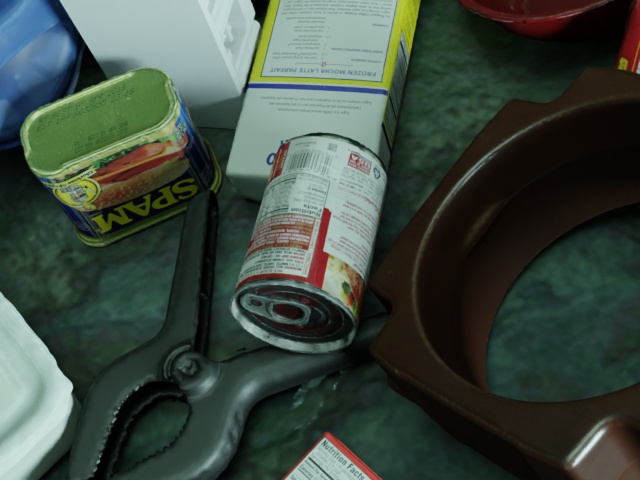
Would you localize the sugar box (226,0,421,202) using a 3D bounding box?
[{"bbox_3d":[0.007,-0.106,0.677,0.093,0.048,0.176,6,69,17],"label":"sugar box"}]

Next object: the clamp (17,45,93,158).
[{"bbox_3d":[-0.217,-0.115,0.743,0.172,0.039,0.120,12,59,26],"label":"clamp"}]

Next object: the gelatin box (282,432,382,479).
[{"bbox_3d":[0.002,0.155,0.545,0.089,0.030,0.073,-45,60,-12],"label":"gelatin box"}]

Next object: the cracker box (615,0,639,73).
[{"bbox_3d":[0.295,-0.101,0.569,0.214,0.072,0.164,34,56,26],"label":"cracker box"}]

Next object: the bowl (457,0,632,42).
[{"bbox_3d":[0.161,-0.175,0.661,0.162,0.055,0.162,-18,46,20],"label":"bowl"}]

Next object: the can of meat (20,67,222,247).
[{"bbox_3d":[-0.122,-0.052,0.658,0.102,0.084,0.057,-23,59,0],"label":"can of meat"}]

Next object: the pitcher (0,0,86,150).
[{"bbox_3d":[-0.284,-0.145,0.682,0.243,0.149,0.145,18,75,33],"label":"pitcher"}]

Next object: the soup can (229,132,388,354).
[{"bbox_3d":[-0.004,0.001,0.578,0.068,0.068,0.102,4,55,15],"label":"soup can"}]

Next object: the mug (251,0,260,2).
[{"bbox_3d":[-0.077,-0.194,0.732,0.081,0.093,0.117,5,93,10],"label":"mug"}]

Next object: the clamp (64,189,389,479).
[{"bbox_3d":[-0.059,0.079,0.597,0.165,0.036,0.209,24,66,24],"label":"clamp"}]
